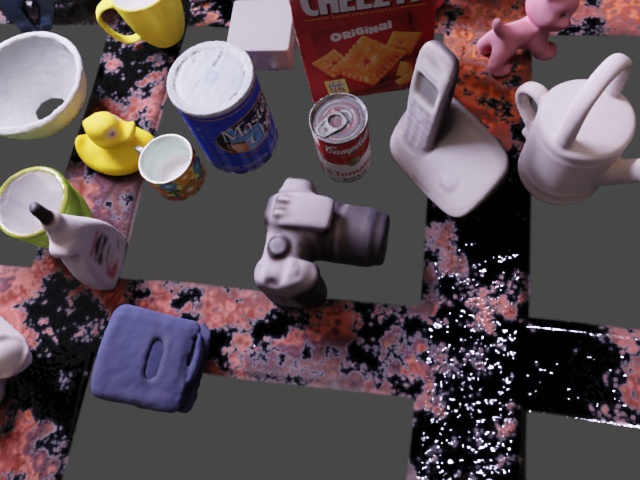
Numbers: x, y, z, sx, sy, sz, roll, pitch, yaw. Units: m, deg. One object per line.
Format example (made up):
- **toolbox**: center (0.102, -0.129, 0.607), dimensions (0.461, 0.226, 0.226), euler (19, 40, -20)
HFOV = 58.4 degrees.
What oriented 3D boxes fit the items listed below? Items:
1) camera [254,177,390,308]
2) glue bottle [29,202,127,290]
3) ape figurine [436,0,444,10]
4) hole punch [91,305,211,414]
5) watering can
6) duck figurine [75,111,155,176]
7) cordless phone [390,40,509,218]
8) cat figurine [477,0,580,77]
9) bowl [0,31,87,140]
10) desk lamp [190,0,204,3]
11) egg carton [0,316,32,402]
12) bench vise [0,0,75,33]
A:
- **camera**: center (0.006, 0.002, 0.654), dimensions (0.136, 0.101, 0.143), euler (8, 70, 11)
- **glue bottle**: center (-0.278, -0.001, 0.654), dimensions (0.037, 0.173, 0.078), euler (-1, 69, 8)
- **ape figurine**: center (0.135, -0.340, 0.775), dimensions (0.078, 0.092, 0.076), euler (-21, 67, -1)
- **hole punch**: center (-0.183, 0.131, 0.635), dimensions (0.101, 0.091, 0.109), euler (7, 70, 10)
- **watering can**: center (0.288, -0.118, 0.613), dimensions (0.172, 0.194, 0.101), euler (21, 73, 15)
- **duck figurine**: center (-0.279, -0.135, 0.754), dimensions (0.104, 0.086, 0.077), euler (-1, 69, 7)
- **cordless phone**: center (0.147, -0.121, 0.638), dimensions (0.094, 0.185, 0.147), euler (-39, 69, -8)
- **cat figurine**: center (0.269, -0.281, 0.720), dimensions (0.128, 0.118, 0.067), euler (-23, 67, -1)
- **bowl**: center (-0.395, -0.202, 0.802), dimensions (0.167, 0.075, 0.167), euler (-3, 69, 7)
- **desk lamp**: center (-0.237, -0.484, 0.815), dimensions (0.118, 0.214, 0.203), euler (-16, 68, 1)
- **egg carton**: center (-0.419, 0.131, 0.678), dimensions (0.150, 0.069, 0.107), euler (29, 75, 17)
- **bench vise**: center (-0.409, -0.400, 0.802), dimensions (0.121, 0.220, 0.207), euler (40, 79, 20)
